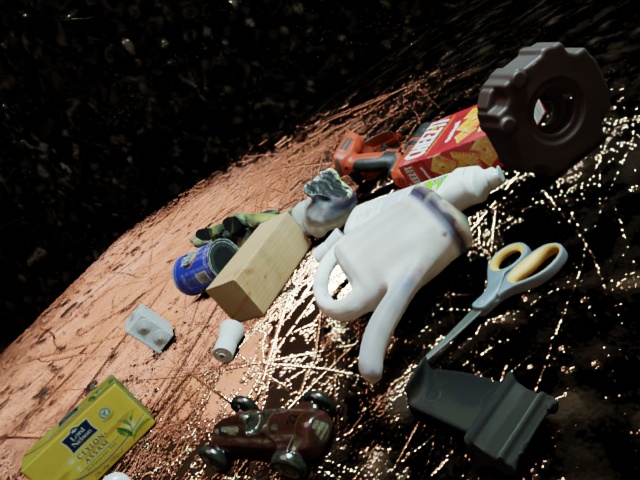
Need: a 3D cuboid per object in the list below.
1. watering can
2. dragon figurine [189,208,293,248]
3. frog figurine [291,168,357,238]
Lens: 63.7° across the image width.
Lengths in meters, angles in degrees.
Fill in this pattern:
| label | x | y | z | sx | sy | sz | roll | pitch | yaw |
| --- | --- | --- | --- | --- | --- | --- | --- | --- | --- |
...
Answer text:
| label | x | y | z | sx | sy | sz | roll | pitch | yaw |
| --- | --- | --- | --- | --- | --- | --- | --- | --- | --- |
| watering can | 0.096 | 0.035 | 0.649 | 0.224 | 0.103 | 0.352 | -35 | 19 | 2 |
| dragon figurine | -0.184 | -0.039 | 1.336 | 0.407 | 0.121 | 0.247 | -19 | 16 | 22 |
| frog figurine | 0.003 | -0.054 | 1.069 | 0.141 | 0.122 | 0.156 | -72 | 2 | -47 |
